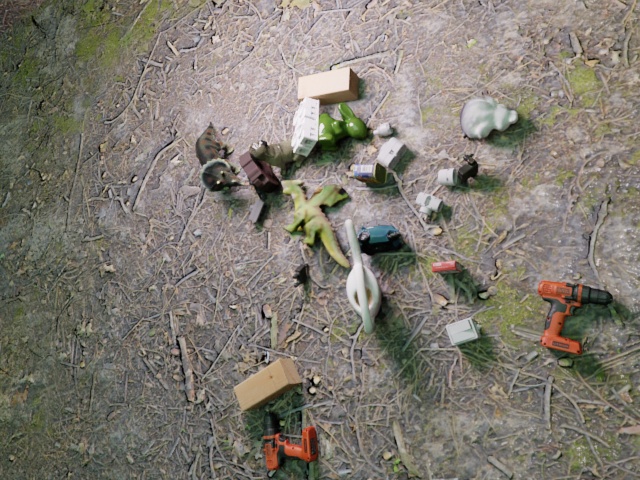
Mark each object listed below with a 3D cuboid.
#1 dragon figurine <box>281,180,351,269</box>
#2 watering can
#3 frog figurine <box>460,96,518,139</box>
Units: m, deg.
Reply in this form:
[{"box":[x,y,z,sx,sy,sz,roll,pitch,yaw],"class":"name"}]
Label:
[{"box":[0.005,-0.090,1.797,0.414,0.121,0.243,32,86,28],"class":"dragon figurine"},{"box":[0.131,0.122,1.616,0.104,0.221,0.353,-10,72,6],"class":"watering can"},{"box":[0.518,-0.375,1.586,0.160,0.120,0.139,11,66,40],"class":"frog figurine"}]
